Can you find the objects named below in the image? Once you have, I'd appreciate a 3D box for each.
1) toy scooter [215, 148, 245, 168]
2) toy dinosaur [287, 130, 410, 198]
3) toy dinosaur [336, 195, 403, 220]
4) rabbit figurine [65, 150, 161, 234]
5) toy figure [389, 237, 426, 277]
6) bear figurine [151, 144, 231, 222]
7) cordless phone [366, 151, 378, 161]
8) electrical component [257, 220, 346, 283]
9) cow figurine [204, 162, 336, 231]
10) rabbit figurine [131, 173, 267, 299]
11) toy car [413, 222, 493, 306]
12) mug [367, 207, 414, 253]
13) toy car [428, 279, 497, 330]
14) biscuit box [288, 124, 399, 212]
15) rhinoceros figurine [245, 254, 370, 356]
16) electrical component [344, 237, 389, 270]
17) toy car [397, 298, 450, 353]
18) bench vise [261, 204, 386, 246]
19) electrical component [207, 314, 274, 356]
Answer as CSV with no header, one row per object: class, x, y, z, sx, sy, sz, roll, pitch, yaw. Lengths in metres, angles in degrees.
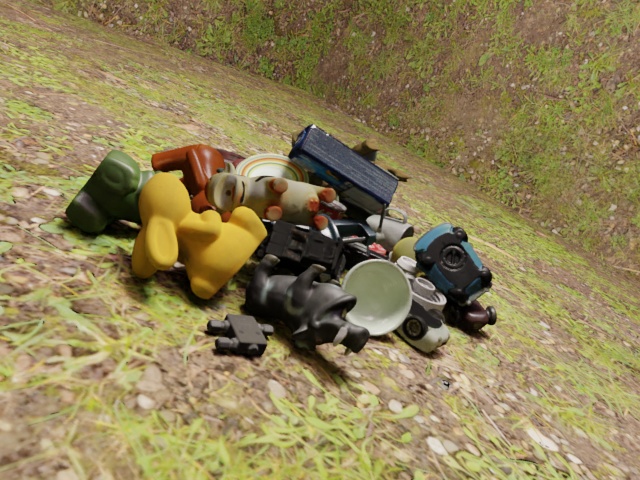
toy scooter,-0.209,-0.160,1.202,0.135,0.075,0.184,6,24,-43
toy dinosaur,-0.033,-0.128,1.099,0.471,0.198,0.105,1,67,-21
toy dinosaur,0.092,-0.094,1.351,0.404,0.131,0.192,22,33,-25
rabbit figurine,-0.274,-0.047,0.822,0.170,0.121,0.159,38,8,-20
toy figure,0.225,0.035,1.204,0.180,0.089,0.082,1,24,-45
bear figurine,-0.216,-0.071,0.944,0.120,0.132,0.196,55,21,-55
cordless phone,0.106,-0.193,1.508,0.089,0.184,0.147,15,21,-15
electrical component,-0.030,0.024,0.812,0.134,0.058,0.114,16,-21,9
cow figurine,-0.089,-0.069,0.841,0.195,0.085,0.127,7,6,-38
rabbit figurine,-0.189,-0.008,0.744,0.173,0.122,0.162,52,53,-15
toy car,0.260,0.051,1.062,0.162,0.109,0.103,52,-3,11
mug,0.159,-0.026,1.268,0.107,0.109,0.081,24,34,28
toy car,0.288,0.122,1.111,0.089,0.053,0.202,0,23,-9
biscuit box,0.044,-0.130,0.986,0.202,0.063,0.059,31,-22,-18
rhinoceros figurine,-0.019,0.092,0.734,0.191,0.112,0.073,19,-19,23
electrical component,0.077,0.033,1.088,0.119,0.047,0.075,24,20,-6
toy car,0.135,0.117,0.933,0.202,0.056,0.073,37,29,33
bench vise,0.000,-0.011,0.971,0.240,0.128,0.224,-6,40,-25
electrical component,-0.096,0.122,0.686,0.094,0.021,0.063,12,24,-36
